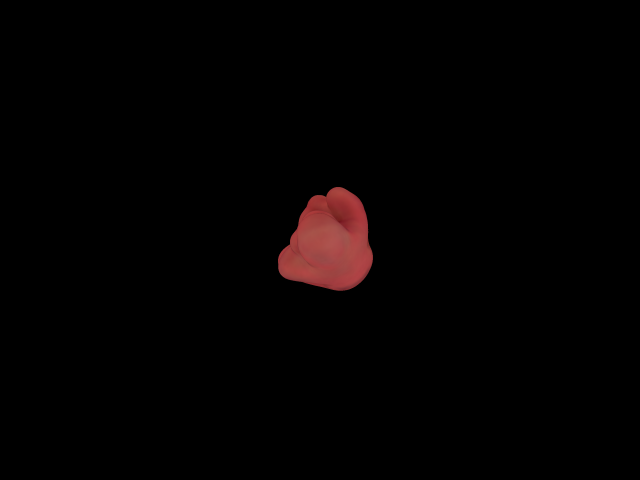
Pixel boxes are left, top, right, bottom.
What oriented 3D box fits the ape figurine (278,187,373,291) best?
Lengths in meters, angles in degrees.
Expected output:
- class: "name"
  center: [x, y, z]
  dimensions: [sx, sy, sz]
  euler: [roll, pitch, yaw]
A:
- class: "ape figurine"
  center: [0.004, 0.001, 0.400]
  dimensions: [0.078, 0.092, 0.076]
  euler: [-32, 86, -2]
